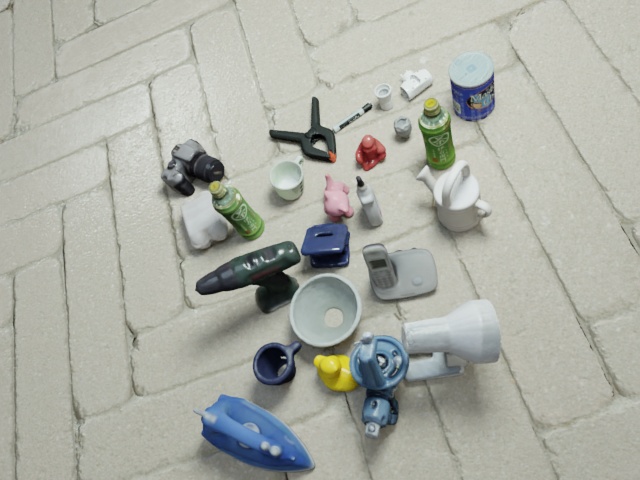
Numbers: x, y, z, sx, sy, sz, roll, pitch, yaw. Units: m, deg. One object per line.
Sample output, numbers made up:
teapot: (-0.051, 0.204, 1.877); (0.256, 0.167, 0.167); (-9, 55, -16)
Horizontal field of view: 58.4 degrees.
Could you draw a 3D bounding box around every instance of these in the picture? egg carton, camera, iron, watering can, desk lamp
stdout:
egg carton: (-0.297, -0.053, 1.480); (0.107, 0.069, 0.150); (-28, 61, 4)
camera: (-0.338, -0.193, 1.539); (0.136, 0.101, 0.143); (24, 75, 26)
iron: (-0.140, 0.405, 1.179); (0.257, 0.142, 0.119); (18, 73, 24)
watering can: (0.289, -0.103, 1.243); (0.172, 0.194, 0.101); (8, 69, 21)
desk lamp: (0.244, 0.200, 1.108); (0.203, 0.214, 0.118); (-13, 63, 12)

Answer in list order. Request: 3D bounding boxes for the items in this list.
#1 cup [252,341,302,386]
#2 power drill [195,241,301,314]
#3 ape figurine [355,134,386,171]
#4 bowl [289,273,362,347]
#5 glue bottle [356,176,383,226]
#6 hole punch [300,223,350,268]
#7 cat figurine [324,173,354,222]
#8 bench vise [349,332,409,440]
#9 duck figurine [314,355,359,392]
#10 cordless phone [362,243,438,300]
cup: (-0.079, 0.269, 1.248); (0.118, 0.095, 0.091); (-40, 61, -2)
power drill: (-0.137, 0.091, 1.283); (0.229, 0.209, 0.075); (-29, 61, 4)
ape figurine: (0.122, -0.225, 1.411); (0.077, 0.092, 0.076); (2, 67, 19)
bowl: (0.020, 0.164, 1.276); (0.167, 0.075, 0.167); (-7, 65, 15)
glue bottle: (0.107, -0.099, 1.312); (0.037, 0.173, 0.078); (-20, 62, 8)
hole punch: (0.012, 0.005, 1.342); (0.108, 0.091, 0.101); (-5, 65, 16)
cat figurine: (0.036, -0.101, 1.368); (0.067, 0.118, 0.127); (-19, 62, 9)
bench vise: (0.119, 0.270, 1.113); (0.121, 0.220, 0.207); (-15, 63, 11)
duck figurine: (0.033, 0.276, 1.214); (0.104, 0.086, 0.077); (22, 75, 25)
cordless phone: (0.168, 0.053, 1.216); (0.147, 0.185, 0.094); (-14, 63, 12)
